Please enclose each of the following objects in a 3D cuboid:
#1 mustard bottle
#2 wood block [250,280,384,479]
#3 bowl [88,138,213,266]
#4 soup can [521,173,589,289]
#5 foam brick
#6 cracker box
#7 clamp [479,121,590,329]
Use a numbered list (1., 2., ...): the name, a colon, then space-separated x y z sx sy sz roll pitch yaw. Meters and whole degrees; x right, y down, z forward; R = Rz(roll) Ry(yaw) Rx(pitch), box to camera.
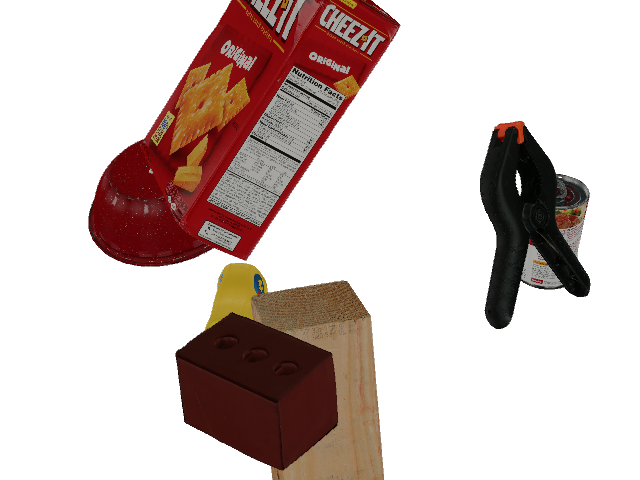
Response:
1. mustard bottle: -0.092 0.080 1.174 0.058 0.096 0.191 1 28 2
2. wood block: -0.001 0.151 0.935 0.090 0.206 0.091 -9 20 -10
3. bowl: -0.152 -0.051 1.024 0.162 0.162 0.055 0 -43 11
4. soup can: 0.237 -0.009 1.102 0.068 0.102 0.068 0 33 0
5. foam brick: -0.036 0.085 0.611 0.078 0.051 0.052 19 35 32
6. cracker box: -0.050 -0.117 0.833 0.072 0.214 0.164 25 17 -30
7. clamp: 0.167 -0.011 0.901 0.120 0.171 0.039 -27 12 -40
